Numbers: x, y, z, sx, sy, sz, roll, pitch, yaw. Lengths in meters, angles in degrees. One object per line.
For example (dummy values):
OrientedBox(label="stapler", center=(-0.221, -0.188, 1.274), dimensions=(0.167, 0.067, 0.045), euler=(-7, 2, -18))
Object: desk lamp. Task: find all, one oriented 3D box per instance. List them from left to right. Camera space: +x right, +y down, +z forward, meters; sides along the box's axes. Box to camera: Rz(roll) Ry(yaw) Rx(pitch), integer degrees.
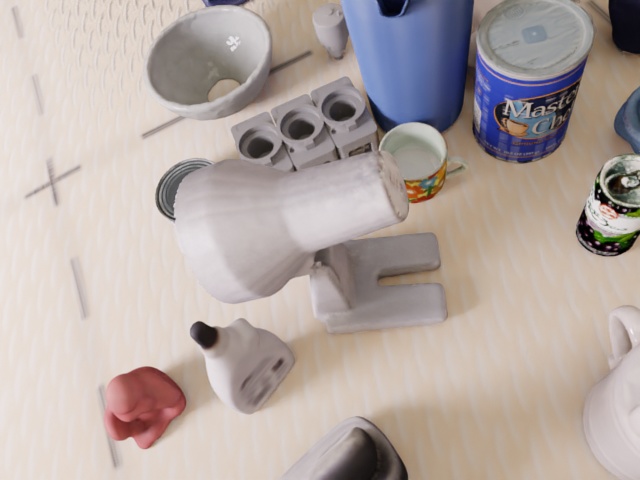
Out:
OrientedBox(label="desk lamp", center=(0.005, 0.002, 0.508), dimensions=(0.203, 0.214, 0.118), euler=(-8, 63, 9))

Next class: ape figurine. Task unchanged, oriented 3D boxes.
OrientedBox(label="ape figurine", center=(-0.172, 0.152, 0.542), dimensions=(0.077, 0.092, 0.076), euler=(-11, 62, 7))

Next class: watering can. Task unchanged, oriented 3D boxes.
OrientedBox(label="watering can", center=(0.262, 0.124, 0.401), dimensions=(0.101, 0.194, 0.172), euler=(-40, 63, -8))

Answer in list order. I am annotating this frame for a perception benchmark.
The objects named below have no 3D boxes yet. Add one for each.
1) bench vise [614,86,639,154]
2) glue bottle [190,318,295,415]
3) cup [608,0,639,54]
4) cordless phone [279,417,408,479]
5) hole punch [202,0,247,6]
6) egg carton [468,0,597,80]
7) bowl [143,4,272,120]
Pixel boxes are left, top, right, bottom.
OrientedBox(label="bench vise", center=(0.358, -0.100, 0.477), dimensions=(0.121, 0.220, 0.207), euler=(-44, 63, -10))
OrientedBox(label="glue bottle", center=(-0.073, 0.102, 0.499), dimensions=(0.037, 0.173, 0.078), euler=(35, 76, 25))
OrientedBox(label="cup", center=(0.362, -0.264, 0.628), dimensions=(0.091, 0.095, 0.118), euler=(22, 71, 22))
OrientedBox(label="cordless phone", center=(-0.006, 0.195, 0.431), dimensions=(0.148, 0.185, 0.094), euler=(-44, 63, -10))
OrientedBox(label="hole punch", center=(-0.141, -0.390, 0.805), dimensions=(0.108, 0.091, 0.101), euler=(-32, 62, -4))
OrientedBox(label="egg carton", center=(0.230, -0.246, 0.663), dimensions=(0.150, 0.069, 0.107), euler=(-15, 62, 5))
OrientedBox(label="bowl", center=(-0.131, -0.210, 0.723), dimensions=(0.167, 0.075, 0.167), euler=(-5, 63, 10))
